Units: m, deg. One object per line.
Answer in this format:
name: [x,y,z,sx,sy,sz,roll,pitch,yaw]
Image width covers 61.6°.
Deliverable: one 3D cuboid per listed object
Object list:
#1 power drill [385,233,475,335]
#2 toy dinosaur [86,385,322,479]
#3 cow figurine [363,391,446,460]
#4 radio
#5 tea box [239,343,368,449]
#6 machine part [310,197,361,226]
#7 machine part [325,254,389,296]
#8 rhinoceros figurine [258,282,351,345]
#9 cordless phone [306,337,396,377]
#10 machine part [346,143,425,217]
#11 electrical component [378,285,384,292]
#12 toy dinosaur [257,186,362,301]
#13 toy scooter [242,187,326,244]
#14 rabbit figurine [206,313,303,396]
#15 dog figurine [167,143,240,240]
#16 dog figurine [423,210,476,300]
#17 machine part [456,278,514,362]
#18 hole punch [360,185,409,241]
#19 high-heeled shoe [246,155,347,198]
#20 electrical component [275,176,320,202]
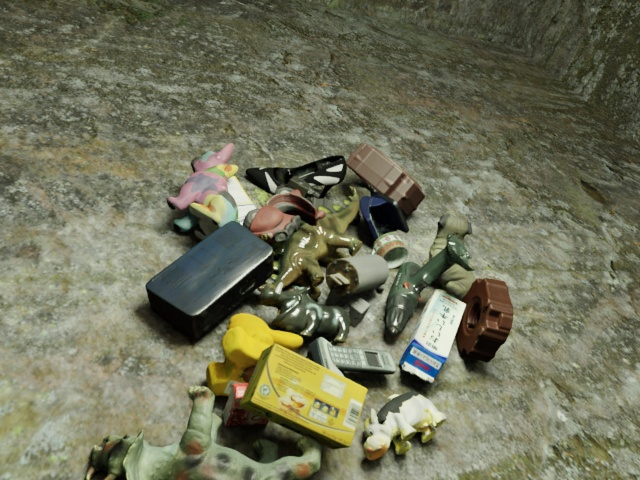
power drill: [0.230,0.091,1.157,0.086,0.207,0.232,39,26,-6]
toy dinosaur: [-0.124,0.343,0.752,0.405,0.131,0.192,24,50,-4]
cow figurine: [0.130,0.316,0.938,0.167,0.068,0.098,-6,40,-36]
radio: [-0.200,0.070,1.021,0.131,0.073,0.229,30,53,24]
tea box: [-0.024,0.240,0.821,0.169,0.068,0.098,30,59,-9]
machine part: [0.038,-0.073,1.390,0.139,0.039,0.084,15,33,-7]
machine part: [0.081,0.071,1.129,0.079,0.079,0.243,40,20,22]
rhinoceros figurine: [-0.027,0.141,1.031,0.190,0.073,0.112,20,62,-17]
cordless phone: [0.065,0.255,0.972,0.184,0.088,0.147,8,39,-24]
machine part: [0.179,-0.164,1.452,0.201,0.087,0.201,44,9,26]
electrical component: [0.121,0.081,1.256,0.063,0.021,0.094,13,37,-12]
toy dinosaur: [-0.003,-0.004,1.229,0.199,0.105,0.471,35,41,17]
toy scooter: [-0.068,-0.047,1.140,0.135,0.075,0.184,18,43,24]
rabbit figurine: [-0.113,0.187,0.946,0.162,0.121,0.173,10,20,-19]
dog figurine: [-0.226,-0.112,1.186,0.192,0.108,0.219,19,55,19]
dog figurine: [0.328,0.042,1.267,0.172,0.190,0.121,29,38,7]
machine part: [0.345,0.167,1.145,0.056,0.179,0.179,15,38,-4]
hole punch: [0.147,-0.052,1.352,0.092,0.142,0.116,-38,34,-8]
high-heeled shoe: [-0.059,-0.183,1.387,0.249,0.145,0.086,15,37,-12]
electrical component: [-0.060,-0.111,1.347,0.102,0.078,0.045,36,39,2]
